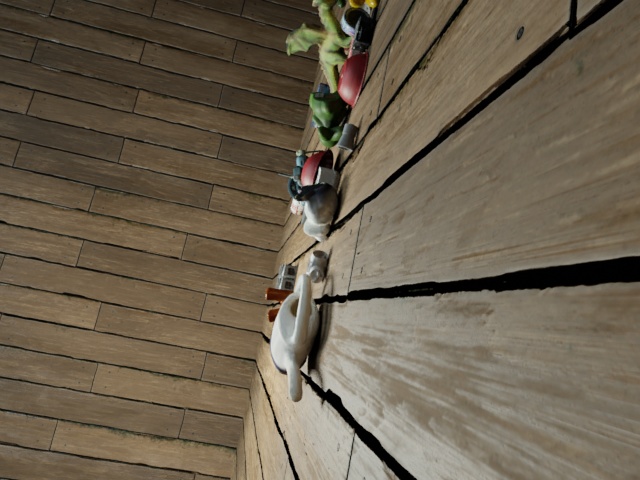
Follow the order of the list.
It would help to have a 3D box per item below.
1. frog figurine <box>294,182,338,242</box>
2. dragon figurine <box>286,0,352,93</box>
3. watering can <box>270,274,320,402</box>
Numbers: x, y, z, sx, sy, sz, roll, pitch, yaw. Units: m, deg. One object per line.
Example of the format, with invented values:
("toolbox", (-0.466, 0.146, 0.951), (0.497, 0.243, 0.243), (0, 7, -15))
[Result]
("frog figurine", (0.004, -0.070, 1.382), (0.139, 0.123, 0.157), (-126, 12, -70))
("dragon figurine", (0.003, -0.652, 1.751), (0.401, 0.242, 0.125), (113, 163, -45))
("watering can", (-0.062, 0.246, 1.212), (0.219, 0.104, 0.356), (109, 170, -46))
